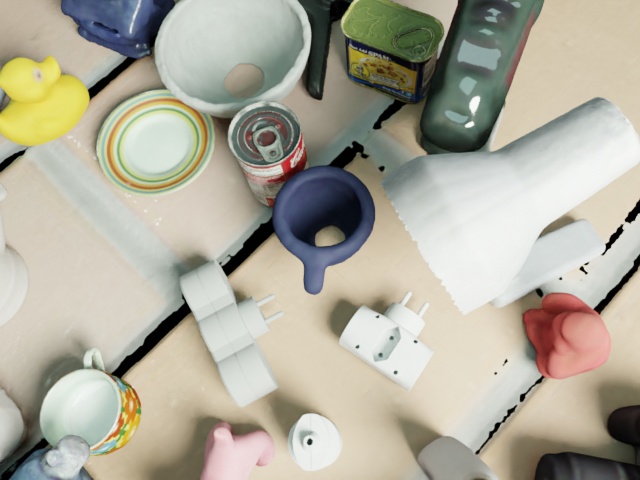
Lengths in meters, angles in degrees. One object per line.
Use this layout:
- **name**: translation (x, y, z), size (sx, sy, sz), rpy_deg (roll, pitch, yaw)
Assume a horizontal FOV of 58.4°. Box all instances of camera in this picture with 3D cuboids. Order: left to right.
- **camera**: translation (0.246, 0.194, 0.446), size (0.136, 0.101, 0.143), rpy_deg (9, 71, 8)

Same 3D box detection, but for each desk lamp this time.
- **desk lamp**: translation (0.154, -0.021, 0.470), size (0.203, 0.214, 0.118), rpy_deg (-27, 70, -5)

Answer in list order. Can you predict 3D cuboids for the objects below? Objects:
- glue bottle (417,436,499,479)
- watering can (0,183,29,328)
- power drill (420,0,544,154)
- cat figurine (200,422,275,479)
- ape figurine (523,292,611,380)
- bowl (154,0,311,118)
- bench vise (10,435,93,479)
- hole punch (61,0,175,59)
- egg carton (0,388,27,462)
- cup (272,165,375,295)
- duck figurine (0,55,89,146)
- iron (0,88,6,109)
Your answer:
- **glue bottle**: translation (0.111, 0.183, 0.423), size (0.037, 0.173, 0.078), rpy_deg (-35, 71, -7)
- **watering can**: translation (-0.356, 0.012, 0.511), size (0.100, 0.194, 0.173), rpy_deg (19, 73, 11)
- **power drill**: translation (0.147, -0.166, 0.525), size (0.075, 0.208, 0.230), rpy_deg (18, 73, 11)
- **cat figurine**: translation (-0.085, 0.212, 0.458), size (0.067, 0.118, 0.128), rpy_deg (6, 71, 7)
- **ape figurine**: translation (0.217, 0.082, 0.493), size (0.076, 0.092, 0.078), rpy_deg (26, 75, 13)
- **bowl**: translation (-0.089, -0.196, 0.627), size (0.167, 0.075, 0.167), rpy_deg (-1, 70, 4)
- **bench vise**: translation (-0.273, 0.227, 0.414), size (0.121, 0.220, 0.207), rpy_deg (20, 73, 12)
- **hole punch**: translation (-0.237, -0.280, 0.661), size (0.108, 0.091, 0.101), rpy_deg (23, 74, 12)
- **egg carton**: translation (-0.345, 0.164, 0.523), size (0.150, 0.069, 0.107), rpy_deg (34, 76, 15)
- **cup**: translation (0.005, 0.002, 0.538), size (0.091, 0.095, 0.118), rpy_deg (5, 71, 7)
- **duck figurine**: translation (-0.317, -0.159, 0.627), size (0.104, 0.086, 0.077), rpy_deg (-40, 72, -9)
- **iron**: translation (-0.470, -0.121, 0.596), size (0.118, 0.141, 0.258), rpy_deg (41, 78, 17)
